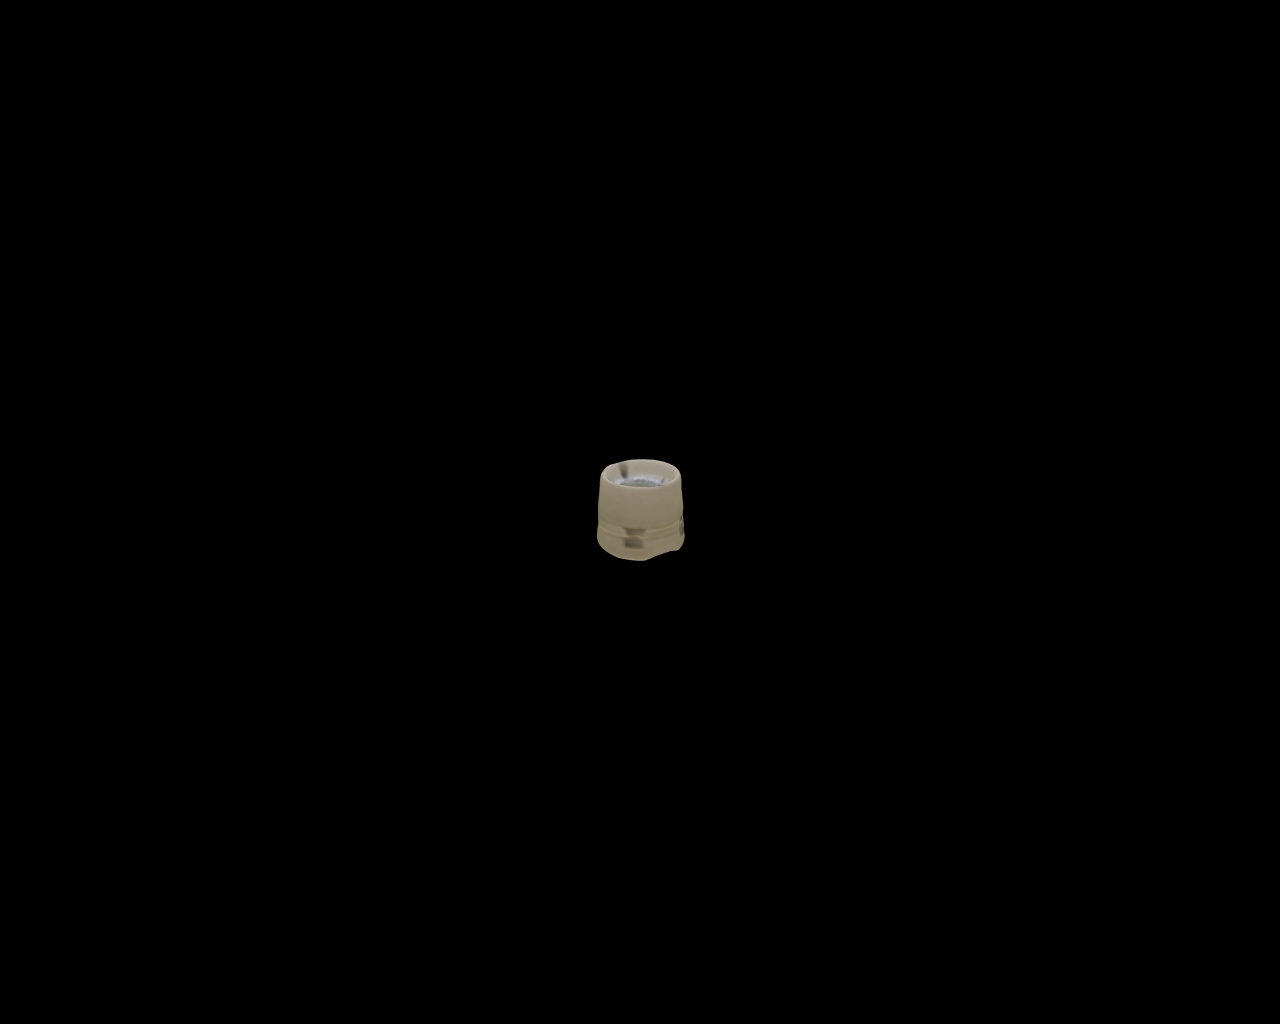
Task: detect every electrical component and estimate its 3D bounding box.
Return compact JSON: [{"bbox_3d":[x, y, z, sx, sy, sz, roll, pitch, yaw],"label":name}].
[{"bbox_3d":[0.001,-0.003,0.650,0.055,0.047,0.055,0,25,0],"label":"electrical component"}]
